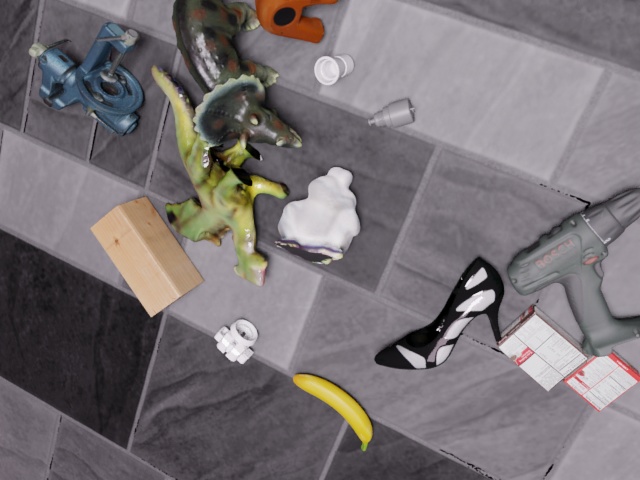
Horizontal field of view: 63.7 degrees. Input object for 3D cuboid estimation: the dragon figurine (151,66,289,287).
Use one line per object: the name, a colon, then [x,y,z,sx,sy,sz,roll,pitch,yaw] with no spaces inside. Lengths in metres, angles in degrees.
dragon figurine: [-0.215,-0.091,0.937,0.412,0.124,0.239,49,120,6]

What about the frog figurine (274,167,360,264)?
frog figurine: [0.003,-0.045,0.888,0.137,0.121,0.162,7,69,25]
